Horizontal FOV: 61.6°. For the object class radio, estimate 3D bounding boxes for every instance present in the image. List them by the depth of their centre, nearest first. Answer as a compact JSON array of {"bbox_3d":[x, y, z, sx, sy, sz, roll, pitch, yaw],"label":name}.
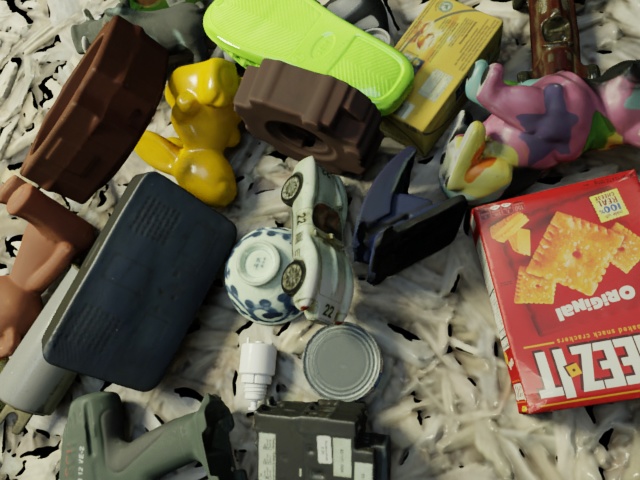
[{"bbox_3d":[-0.202,0.048,0.618,0.073,0.131,0.229,7,69,63],"label":"radio"}]

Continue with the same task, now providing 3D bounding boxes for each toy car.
[{"bbox_3d":[-0.001,-0.002,0.597,0.056,0.073,0.202,-27,50,33],"label":"toy car"},{"bbox_3d":[0.280,-0.248,0.643,0.089,0.053,0.202,-1,74,17],"label":"toy car"}]

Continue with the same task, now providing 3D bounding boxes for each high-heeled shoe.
[{"bbox_3d":[-0.032,-0.255,0.724,0.249,0.086,0.145,-41,93,14],"label":"high-heeled shoe"}]

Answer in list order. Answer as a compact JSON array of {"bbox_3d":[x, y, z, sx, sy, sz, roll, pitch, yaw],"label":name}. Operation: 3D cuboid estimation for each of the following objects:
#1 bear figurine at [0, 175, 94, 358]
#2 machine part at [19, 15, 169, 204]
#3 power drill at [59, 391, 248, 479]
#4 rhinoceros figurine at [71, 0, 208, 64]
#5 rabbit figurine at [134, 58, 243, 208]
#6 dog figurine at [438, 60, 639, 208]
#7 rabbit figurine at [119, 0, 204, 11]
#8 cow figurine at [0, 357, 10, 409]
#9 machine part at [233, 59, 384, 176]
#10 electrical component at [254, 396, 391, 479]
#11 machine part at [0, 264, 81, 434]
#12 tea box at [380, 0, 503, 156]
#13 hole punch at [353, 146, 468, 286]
[{"bbox_3d":[-0.384,0.034,0.676,0.120,0.131,0.196,23,73,50],"label":"bear figurine"},{"bbox_3d":[-0.278,-0.159,0.673,0.201,0.087,0.201,-38,40,29],"label":"machine part"},{"bbox_3d":[-0.185,0.268,0.579,0.207,0.086,0.232,-22,67,13],"label":"power drill"},{"bbox_3d":[-0.245,-0.283,0.749,0.190,0.112,0.073,-6,71,3],"label":"rhinoceros figurine"},{"bbox_3d":[-0.153,-0.126,0.678,0.163,0.122,0.173,-3,91,15],"label":"rabbit figurine"},{"bbox_3d":[0.256,-0.106,0.571,0.219,0.108,0.191,16,106,2],"label":"dog figurine"},{"bbox_3d":[-0.263,-0.413,0.789,0.121,0.159,0.170,-24,53,15],"label":"rabbit figurine"},{"bbox_3d":[-0.451,0.211,0.660,0.167,0.068,0.098,-29,74,7],"label":"cow figurine"},{"bbox_3d":[-0.013,-0.132,0.614,0.180,0.179,0.056,21,81,19],"label":"machine part"},{"bbox_3d":[0.003,0.222,0.536,0.134,0.058,0.114,3,95,14],"label":"electrical component"},{"bbox_3d":[-0.313,0.119,0.652,0.079,0.079,0.243,27,82,20],"label":"machine part"},{"bbox_3d":[0.134,-0.200,0.652,0.098,0.068,0.169,35,82,21],"label":"tea box"},{"bbox_3d":[0.081,-0.024,0.579,0.116,0.142,0.092,-29,69,-12],"label":"hole punch"}]
